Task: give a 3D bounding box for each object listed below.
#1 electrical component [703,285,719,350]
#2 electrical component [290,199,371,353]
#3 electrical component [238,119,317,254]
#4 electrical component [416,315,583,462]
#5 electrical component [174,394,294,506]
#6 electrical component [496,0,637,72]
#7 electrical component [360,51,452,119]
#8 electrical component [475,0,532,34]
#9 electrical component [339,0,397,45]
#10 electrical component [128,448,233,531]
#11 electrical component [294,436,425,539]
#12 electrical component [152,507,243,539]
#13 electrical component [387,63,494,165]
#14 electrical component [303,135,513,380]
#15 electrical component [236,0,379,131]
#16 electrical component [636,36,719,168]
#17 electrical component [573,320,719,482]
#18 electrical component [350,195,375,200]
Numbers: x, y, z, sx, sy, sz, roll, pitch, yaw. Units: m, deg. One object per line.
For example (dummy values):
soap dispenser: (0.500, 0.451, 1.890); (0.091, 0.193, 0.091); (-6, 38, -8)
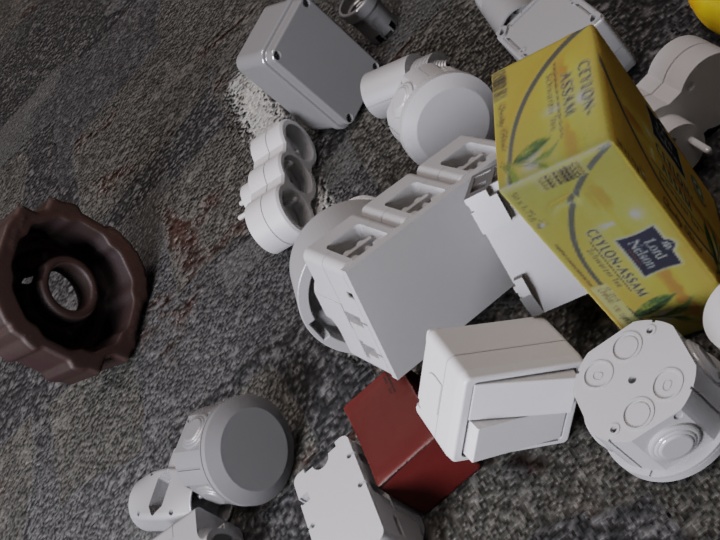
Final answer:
electrical component: (0.236, 0.020, 0.538); (0.138, 0.074, 0.052); (-2, 59, 47)
electrical component: (0.000, 0.000, 0.789); (0.108, 0.108, 0.060); (-46, 30, 8)
electrical component: (-0.084, -0.070, 0.982); (0.074, 0.052, 0.138); (-29, 41, 27)
electrical component: (0.090, 0.071, 0.641); (0.061, 0.096, 0.061); (-126, 36, -53)
electrical component: (-0.093, 0.134, 0.794); (0.051, 0.080, 0.080); (-16, 48, 46)
electrical component: (0.156, -0.159, 0.791); (0.062, 0.061, 0.096); (-43, 37, 11)
electrical component: (0.045, -0.164, 0.932); (0.081, 0.043, 0.043); (-16, 49, 39)
electrical component: (0.124, -0.218, 0.892); (0.043, 0.043, 0.081); (-39, 37, 16)
electrical component: (0.009, -0.246, 1.039); (0.040, 0.046, 0.040); (-28, 42, 29)
electrical component: (-0.135, 0.165, 0.842); (0.077, 0.043, 0.079); (-13, 50, 41)
electrical component: (0.003, 0.160, 0.686); (0.050, 0.056, 0.089); (-42, 36, 12)
electrical component: (-0.110, 0.220, 0.761); (0.056, 0.050, 0.089); (-38, 38, 18)
electrical component: (0.064, -0.120, 0.844); (0.080, 0.080, 0.051); (-47, 31, 6)
electrical component: (0.046, -0.013, 0.718); (0.150, 0.089, 0.062); (-37, 30, -21)
electrical component: (-0.046, -0.189, 0.993); (0.057, 0.113, 0.078); (3, 61, 52)
electrical component: (0.195, -0.083, 0.690); (0.138, 0.052, 0.073); (-46, 36, 6)
electrical component: (0.162, 0.071, 0.594); (0.080, 0.051, 0.080); (-28, 42, 29)
electrical component: (0.008, -0.028, 0.849); (0.066, 0.048, 0.055); (-63, 27, 24)
